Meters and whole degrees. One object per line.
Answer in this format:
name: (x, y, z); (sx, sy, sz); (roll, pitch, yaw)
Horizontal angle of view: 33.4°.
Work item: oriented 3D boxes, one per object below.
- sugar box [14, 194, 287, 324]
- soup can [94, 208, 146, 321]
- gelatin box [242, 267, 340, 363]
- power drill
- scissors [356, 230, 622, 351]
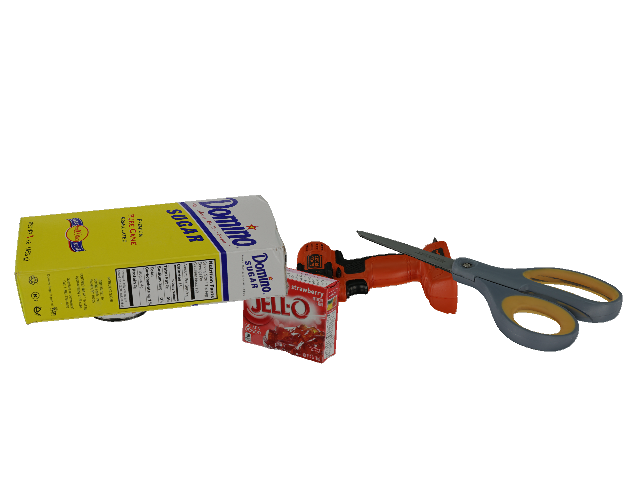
sugar box: (-0.117, 0.010, 0.735); (0.176, 0.048, 0.093); (-9, 27, -9)
soup can: (-0.216, 0.026, 1.124); (0.068, 0.102, 0.068); (0, 23, 0)
gelatin box: (-0.028, 0.064, 0.971); (0.089, 0.073, 0.030); (13, 20, 27)
power drill: (0.061, 0.053, 1.234); (0.187, 0.057, 0.184); (-2, 28, 0)
scissors: (0.102, 0.032, 0.733); (0.202, 0.016, 0.096); (11, 32, 22)
